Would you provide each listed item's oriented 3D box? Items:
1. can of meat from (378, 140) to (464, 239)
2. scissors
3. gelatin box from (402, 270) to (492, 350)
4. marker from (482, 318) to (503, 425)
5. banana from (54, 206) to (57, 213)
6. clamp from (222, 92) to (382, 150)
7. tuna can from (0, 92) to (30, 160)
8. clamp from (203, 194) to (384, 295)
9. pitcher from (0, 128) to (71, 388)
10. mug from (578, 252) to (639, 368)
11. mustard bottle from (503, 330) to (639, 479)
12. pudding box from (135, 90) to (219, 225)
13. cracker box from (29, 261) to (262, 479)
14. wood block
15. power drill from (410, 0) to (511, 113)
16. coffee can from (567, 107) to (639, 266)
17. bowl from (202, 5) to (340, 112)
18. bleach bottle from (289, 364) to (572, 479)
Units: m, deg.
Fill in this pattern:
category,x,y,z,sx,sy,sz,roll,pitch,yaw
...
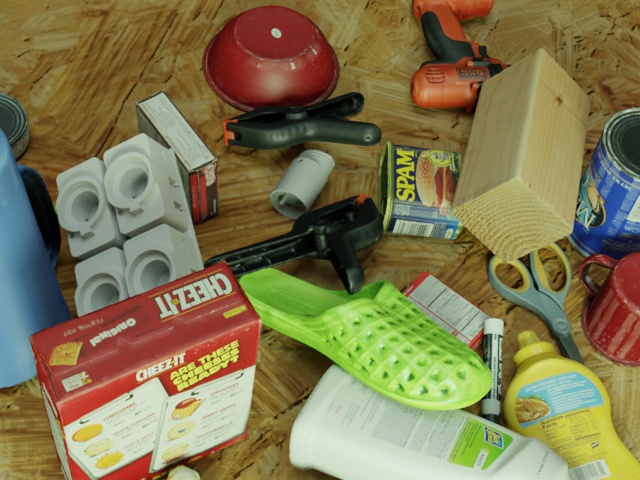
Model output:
category,x,y,z,sx,sy,sz,roll,pitch,yaw
can of meat,0.106,-0.051,1.126,0.084,0.057,0.102,7,54,-5
scissors,0.220,0.082,1.066,0.096,0.016,0.201,3,53,-2
gelatin box,0.114,0.082,1.045,0.089,0.030,0.073,37,57,18
marker,0.161,0.134,1.002,0.020,0.020,0.121,6,68,-2
banana,-0.185,0.007,1.065,0.198,0.037,0.069,37,83,22
clamp,-0.019,-0.131,1.173,0.171,0.039,0.120,0,22,2
tuna can,-0.353,-0.116,1.134,0.086,0.034,0.086,3,54,-5
clamp,-0.007,0.001,1.046,0.165,0.036,0.209,2,22,21
pitcher,-0.295,0.002,0.925,0.144,0.243,0.149,-15,51,-15
mug,0.306,0.057,1.052,0.093,0.081,0.117,-33,64,-26
mustard bottle,0.221,0.167,0.976,0.096,0.058,0.192,-17,56,-1
pudding box,-0.146,-0.084,1.099,0.039,0.090,0.114,-29,61,-23
cracker box,-0.139,0.124,0.871,0.164,0.214,0.072,-22,60,-21
wood block,0.214,-0.090,1.115,0.090,0.090,0.206,40,45,-22
power drill,0.189,-0.233,1.266,0.184,0.057,0.187,-2,54,-8
coffee can,0.319,-0.051,1.096,0.102,0.140,0.103,3,54,-4
bowl,-0.054,-0.220,1.231,0.162,0.055,0.162,3,54,-5
bleach bottle,0.107,0.190,0.915,0.251,0.068,0.102,18,43,18
